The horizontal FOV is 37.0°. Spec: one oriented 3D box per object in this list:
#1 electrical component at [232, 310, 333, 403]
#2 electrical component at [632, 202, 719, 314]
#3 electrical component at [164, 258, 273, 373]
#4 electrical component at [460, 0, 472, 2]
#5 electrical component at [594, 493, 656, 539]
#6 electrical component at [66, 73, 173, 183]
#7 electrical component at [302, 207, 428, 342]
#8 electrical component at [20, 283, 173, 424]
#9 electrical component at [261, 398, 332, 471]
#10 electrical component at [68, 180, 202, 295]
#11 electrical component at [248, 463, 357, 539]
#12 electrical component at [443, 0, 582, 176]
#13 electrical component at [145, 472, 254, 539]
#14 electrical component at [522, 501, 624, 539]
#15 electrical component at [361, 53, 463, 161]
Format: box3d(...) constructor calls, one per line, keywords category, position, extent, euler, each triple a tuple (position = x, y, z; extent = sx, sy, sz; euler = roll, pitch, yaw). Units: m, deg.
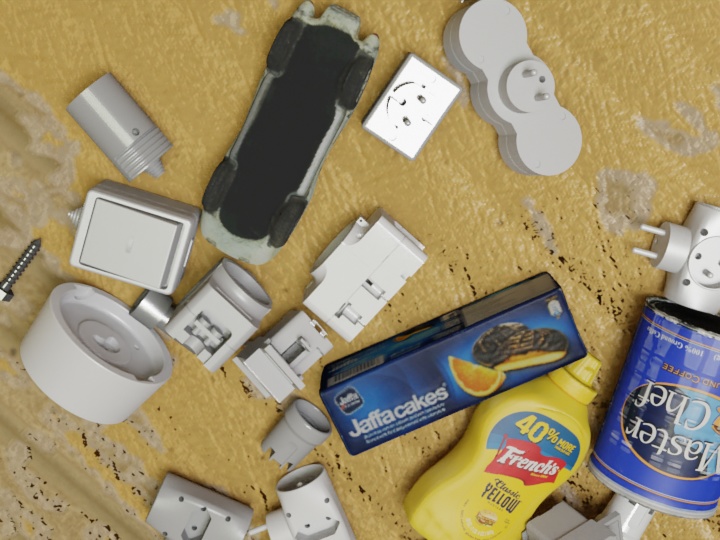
box3d(category="electrical component", position=(-0.058, 0.064, 0.829), extent=(0.064, 0.081, 0.042), euler=(-42, 101, -15))
box3d(category="electrical component", position=(0.250, -0.014, 0.826), extent=(0.079, 0.044, 0.077), euler=(15, 102, -4))
box3d(category="electrical component", position=(-0.104, 0.029, 0.808), extent=(0.050, 0.089, 0.056), euler=(44, 99, -9))
box3d(category="electrical component", position=(0.127, -0.261, 0.760), extent=(0.150, 0.061, 0.089), euler=(-22, 102, 4))
box3d(category="electrical component", position=(0.217, 0.202, 0.878), extent=(0.040, 0.040, 0.046), euler=(30, 95, -7))
box3d(category="electrical component", position=(-0.175, -0.102, 0.802), extent=(0.043, 0.043, 0.081), euler=(-39, 101, 8))
box3d(category="electrical component", position=(0.000, 0.000, 0.823), extent=(0.056, 0.050, 0.089), euler=(41, 99, -9))
box3d(category="electrical component", position=(-0.203, 0.068, 0.810), extent=(0.108, 0.108, 0.060), euler=(39, 105, -9))
box3d(category="electrical component", position=(-0.052, 0.132, 0.859), extent=(0.040, 0.040, 0.046), euler=(40, 106, -9))
box3d(category="electrical component", position=(-0.175, -0.026, 0.810), extent=(0.096, 0.061, 0.061), euler=(17, 102, -5))
box3d(category="electrical component", position=(-0.051, 0.208, 0.873), extent=(0.079, 0.043, 0.077), euler=(-22, 102, 4))
box3d(category="electrical component", position=(0.116, -0.131, 0.778), extent=(0.052, 0.074, 0.138), euler=(-33, 102, -9))
box3d(category="electrical component", position=(-0.137, 0.214, 0.874), extent=(0.077, 0.043, 0.079), euler=(25, 102, -6))
box3d(category="electrical component", position=(0.173, 0.251, 0.858), extent=(0.079, 0.063, 0.121), euler=(-25, 120, -21))
box3d(category="electrical component", position=(0.038, -0.118, 0.783), extent=(0.047, 0.076, 0.065), euler=(33, 100, -8))
